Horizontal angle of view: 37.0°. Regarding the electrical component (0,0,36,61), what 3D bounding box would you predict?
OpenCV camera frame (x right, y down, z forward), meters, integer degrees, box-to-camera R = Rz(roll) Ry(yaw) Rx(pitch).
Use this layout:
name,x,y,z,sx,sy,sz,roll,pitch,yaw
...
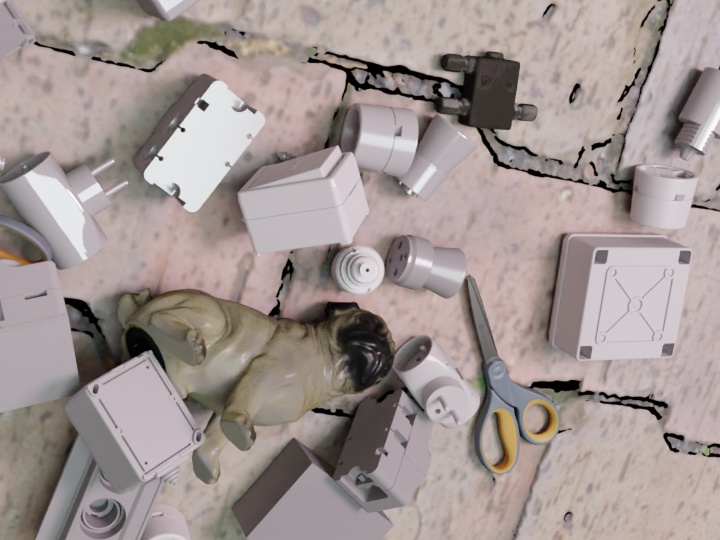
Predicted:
name,x,y,z,sx,sy,sz,roll,pitch,yaw
electrical component,-0.264,-0.171,0.715,0.062,0.096,0.061,-36,88,-8

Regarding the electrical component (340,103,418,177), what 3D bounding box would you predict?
name,x,y,z,sx,sy,sz,roll,pitch,yaw
electrical component,0.014,-0.105,0.858,0.047,0.055,0.055,7,103,-19

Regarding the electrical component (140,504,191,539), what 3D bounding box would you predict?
name,x,y,z,sx,sy,sz,roll,pitch,yaw
electrical component,-0.167,0.230,0.895,0.055,0.047,0.055,-6,108,-19

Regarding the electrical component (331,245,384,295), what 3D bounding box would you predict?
name,x,y,z,sx,sy,sz,roll,pitch,yaw
electrical component,0.000,0.000,0.874,0.040,0.078,0.040,0,90,-9

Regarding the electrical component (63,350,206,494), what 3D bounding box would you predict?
name,x,y,z,sx,sy,sz,roll,pitch,yaw
electrical component,-0.165,0.120,0.796,0.062,0.061,0.096,-31,88,-41

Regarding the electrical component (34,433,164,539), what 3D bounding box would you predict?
name,x,y,z,sx,sy,sz,roll,pitch,yaw
electrical component,-0.208,0.184,0.855,0.079,0.063,0.121,20,98,-25

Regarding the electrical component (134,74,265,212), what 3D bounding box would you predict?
name,x,y,z,sx,sy,sz,roll,pitch,yaw
electrical component,-0.122,-0.097,0.806,0.050,0.056,0.089,38,90,-26

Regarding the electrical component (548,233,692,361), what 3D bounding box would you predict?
name,x,y,z,sx,sy,sz,roll,pitch,yaw
electrical component,0.237,0.024,0.982,0.109,0.056,0.108,0,106,-21

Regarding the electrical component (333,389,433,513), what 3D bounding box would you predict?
name,x,y,z,sx,sy,sz,roll,pitch,yaw
electrical component,0.024,0.157,0.920,0.055,0.050,0.089,48,42,-26

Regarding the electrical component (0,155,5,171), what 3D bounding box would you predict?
name,x,y,z,sx,sy,sz,roll,pitch,yaw
electrical component,-0.291,-0.081,0.752,0.081,0.043,0.043,8,103,-23

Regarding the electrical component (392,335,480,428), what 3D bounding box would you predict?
name,x,y,z,sx,sy,sz,roll,pitch,yaw
electrical component,0.070,0.106,0.931,0.043,0.079,0.077,-37,116,7

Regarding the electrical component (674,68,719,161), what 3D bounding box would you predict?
name,x,y,z,sx,sy,sz,roll,pitch,yaw
electrical component,0.311,-0.136,0.969,0.043,0.043,0.081,24,96,-26

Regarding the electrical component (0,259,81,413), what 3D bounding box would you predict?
name,x,y,z,sx,sy,sz,roll,pitch,yaw
electrical component,-0.299,0.058,0.753,0.186,0.060,0.105,-13,148,-17

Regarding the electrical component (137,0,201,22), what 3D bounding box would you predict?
name,x,y,z,sx,sy,sz,roll,pitch,yaw
electrical component,-0.128,-0.209,0.746,0.062,0.096,0.061,-37,115,-7

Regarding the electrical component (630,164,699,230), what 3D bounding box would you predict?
name,x,y,z,sx,sy,sz,roll,pitch,yaw
electrical component,0.273,-0.066,0.971,0.055,0.055,0.047,-2,111,-21

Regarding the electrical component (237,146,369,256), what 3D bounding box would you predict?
name,x,y,z,sx,sy,sz,roll,pitch,yaw
electrical component,-0.050,-0.054,0.830,0.096,0.061,0.061,-7,114,19

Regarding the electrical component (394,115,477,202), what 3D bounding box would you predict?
name,x,y,z,sx,sy,sz,roll,pitch,yaw
electrical component,0.060,-0.090,0.888,0.044,0.044,0.065,36,96,-26

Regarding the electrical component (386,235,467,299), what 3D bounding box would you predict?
name,x,y,z,sx,sy,sz,roll,pitch,yaw
electrical component,0.056,-0.003,0.910,0.055,0.045,0.045,15,100,-24

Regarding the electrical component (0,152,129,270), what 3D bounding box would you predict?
name,x,y,z,sx,sy,sz,roll,pitch,yaw
electrical component,-0.210,-0.053,0.792,0.079,0.044,0.077,-33,115,-9
